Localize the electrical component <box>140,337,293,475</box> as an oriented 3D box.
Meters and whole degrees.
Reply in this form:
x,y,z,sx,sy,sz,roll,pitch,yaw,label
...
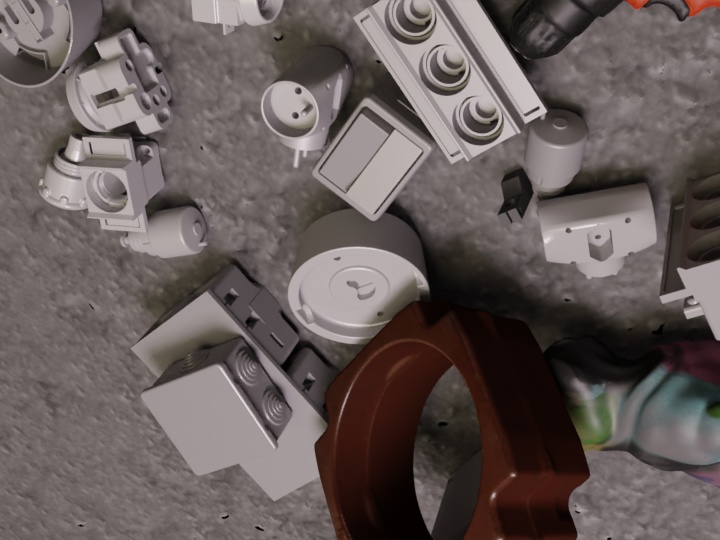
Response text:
x,y,z,sx,sy,sz,roll,pitch,yaw,label
-0.115,0.111,0.880,0.100,0.048,0.099,-22,108,29,electrical component

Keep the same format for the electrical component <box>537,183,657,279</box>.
x,y,z,sx,sy,sz,roll,pitch,yaw,label
0.170,-0.022,0.770,0.077,0.043,0.079,-10,136,10,electrical component

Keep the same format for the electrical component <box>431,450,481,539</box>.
x,y,z,sx,sy,sz,roll,pitch,yaw,label
0.114,0.193,0.880,0.056,0.108,0.108,37,125,-6,electrical component

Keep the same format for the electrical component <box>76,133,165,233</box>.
x,y,z,sx,sy,sz,roll,pitch,yaw,label
-0.190,-0.074,0.868,0.042,0.063,0.081,6,120,18,electrical component

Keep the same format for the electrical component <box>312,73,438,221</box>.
x,y,z,sx,sy,sz,roll,pitch,yaw,label
0.011,-0.083,0.787,0.062,0.061,0.096,37,125,-3,electrical component

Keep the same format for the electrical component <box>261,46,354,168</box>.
x,y,z,sx,sy,sz,roll,pitch,yaw,label
-0.039,-0.113,0.780,0.043,0.077,0.079,17,124,11,electrical component

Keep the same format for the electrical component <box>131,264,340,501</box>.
x,y,z,sx,sy,sz,roll,pitch,yaw,label
-0.090,0.096,0.930,0.105,0.060,0.186,-34,103,33,electrical component

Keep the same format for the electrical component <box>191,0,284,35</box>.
x,y,z,sx,sy,sz,roll,pitch,yaw,label
-0.088,-0.201,0.768,0.055,0.048,0.066,13,123,22,electrical component

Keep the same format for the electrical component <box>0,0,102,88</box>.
x,y,z,sx,sy,sz,roll,pitch,yaw,label
-0.248,-0.196,0.819,0.099,0.064,0.099,9,121,16,electrical component

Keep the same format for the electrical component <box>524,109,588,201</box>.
x,y,z,sx,sy,sz,roll,pitch,yaw,label
0.136,-0.077,0.757,0.040,0.040,0.078,15,140,12,electrical component

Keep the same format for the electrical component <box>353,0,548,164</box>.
x,y,z,sx,sy,sz,roll,pitch,yaw,label
0.065,-0.145,0.730,0.079,0.063,0.121,-27,106,31,electrical component

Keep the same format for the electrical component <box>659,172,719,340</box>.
x,y,z,sx,sy,sz,roll,pitch,yaw,label
0.244,-0.013,0.703,0.079,0.121,0.063,-19,113,29,electrical component

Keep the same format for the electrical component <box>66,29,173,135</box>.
x,y,z,sx,sy,sz,roll,pitch,yaw,label
-0.189,-0.140,0.834,0.057,0.058,0.078,-14,113,24,electrical component

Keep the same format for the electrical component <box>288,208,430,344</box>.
x,y,z,sx,sy,sz,roll,pitch,yaw,label
0.000,0.000,0.834,0.108,0.060,0.108,1,136,1,electrical component

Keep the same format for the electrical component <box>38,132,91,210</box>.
x,y,z,sx,sy,sz,roll,pitch,yaw,label
-0.238,-0.084,0.894,0.048,0.048,0.062,25,117,6,electrical component

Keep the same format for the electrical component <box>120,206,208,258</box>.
x,y,z,sx,sy,sz,roll,pitch,yaw,label
-0.165,-0.030,0.898,0.078,0.040,0.040,-7,116,24,electrical component
